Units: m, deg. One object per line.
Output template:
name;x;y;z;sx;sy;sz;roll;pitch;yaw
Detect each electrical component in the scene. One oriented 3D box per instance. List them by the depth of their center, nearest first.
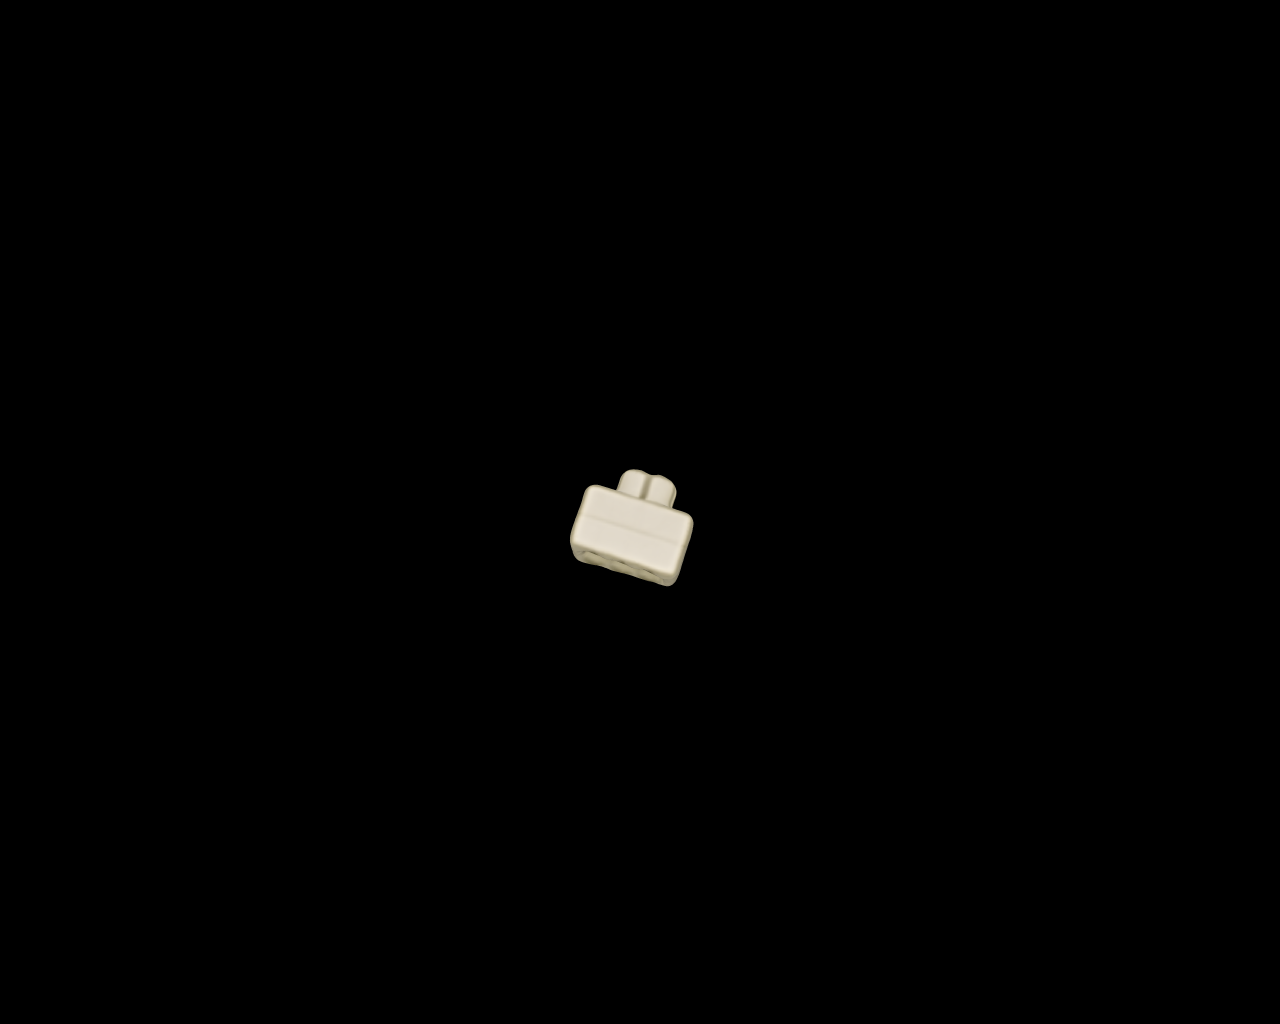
electrical component;0.001;-0.003;0.650;0.066;0.077;0.047;18;-11;4
